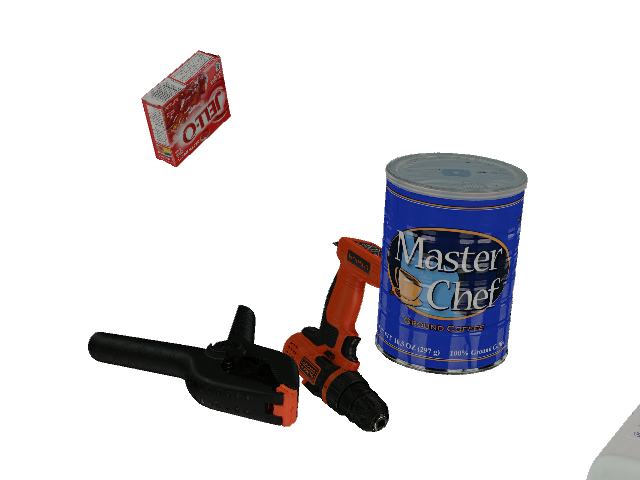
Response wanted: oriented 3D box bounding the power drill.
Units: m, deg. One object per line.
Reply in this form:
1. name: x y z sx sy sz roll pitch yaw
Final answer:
1. power drill: 0.041 0.104 1.226 0.057 0.188 0.185 12 16 -42

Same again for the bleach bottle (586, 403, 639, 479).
1. bleach bottle: 0.249 0.106 0.628 0.103 0.068 0.250 19 29 32

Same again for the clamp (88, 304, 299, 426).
1. clamp: -0.076 0.102 0.907 0.164 0.036 0.210 -13 22 -40

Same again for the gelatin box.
1. gelatin box: -0.125 -0.125 1.010 0.030 0.073 0.089 24 52 26

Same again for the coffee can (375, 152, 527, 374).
1. coffee can: 0.096 0.015 0.797 0.103 0.140 0.103 2 19 -1
